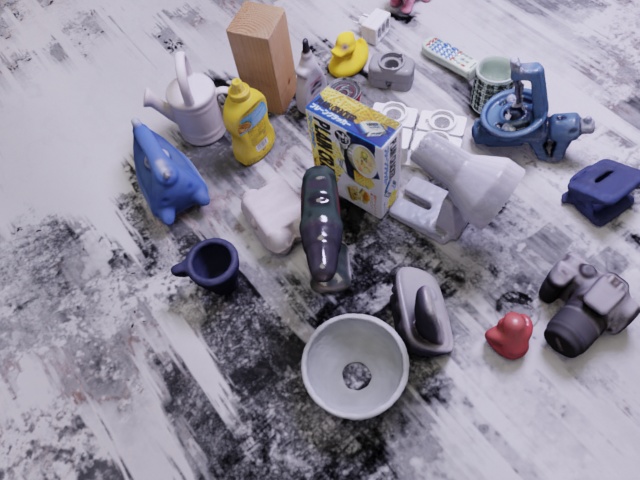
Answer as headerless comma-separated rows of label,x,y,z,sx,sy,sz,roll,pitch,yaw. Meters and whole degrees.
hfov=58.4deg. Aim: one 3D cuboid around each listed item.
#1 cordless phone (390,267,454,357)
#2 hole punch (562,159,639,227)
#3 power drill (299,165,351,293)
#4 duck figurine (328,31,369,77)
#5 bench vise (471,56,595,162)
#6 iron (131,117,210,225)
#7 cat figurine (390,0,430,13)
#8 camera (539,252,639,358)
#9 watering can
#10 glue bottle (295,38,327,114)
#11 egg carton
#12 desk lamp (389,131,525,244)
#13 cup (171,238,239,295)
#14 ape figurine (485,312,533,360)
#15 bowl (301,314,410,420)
cordless phone,0.161,0.093,0.891,0.094,0.185,0.147,-11,60,-1
hole punch,0.505,-0.096,1.022,0.109,0.091,0.101,-33,62,-13
power drill,0.009,0.003,0.944,0.075,0.209,0.229,-6,60,2
duck figurine,0.061,-0.418,1.253,0.105,0.086,0.077,-42,65,-17
bench vise,0.394,-0.248,1.046,0.207,0.220,0.121,-4,60,3
iron,-0.317,-0.159,1.107,0.119,0.141,0.257,-31,62,-12
cat figurine,0.204,-0.596,1.323,0.128,0.118,0.067,-38,64,-16
camera,0.410,0.107,0.909,0.137,0.101,0.143,-40,64,-16
watering can,-0.263,-0.284,1.144,0.173,0.194,0.100,-27,61,-10
glue bottle,-0.022,-0.338,1.164,0.037,0.173,0.078,30,67,21
egg carton,-0.079,-0.046,1.062,0.107,0.069,0.150,-32,62,-12
desk lamp,0.224,-0.083,0.970,0.202,0.214,0.118,28,67,20
cup,-0.191,0.059,0.997,0.117,0.095,0.091,-12,60,-1
ape figurine,0.302,0.143,0.903,0.077,0.092,0.076,-5,60,3
bowl,0.056,0.205,0.901,0.167,0.075,0.167,-2,60,4
